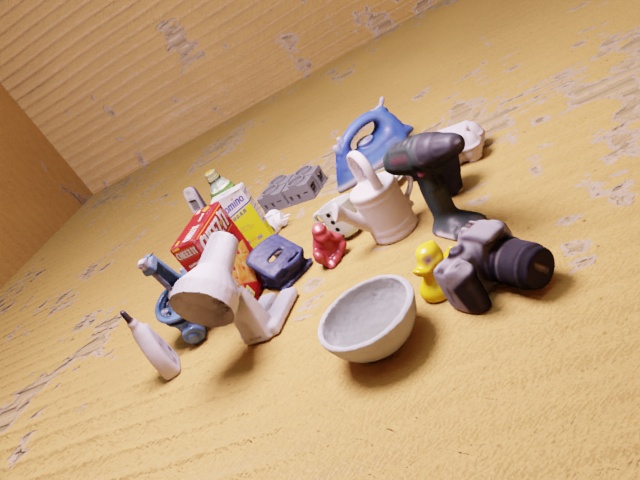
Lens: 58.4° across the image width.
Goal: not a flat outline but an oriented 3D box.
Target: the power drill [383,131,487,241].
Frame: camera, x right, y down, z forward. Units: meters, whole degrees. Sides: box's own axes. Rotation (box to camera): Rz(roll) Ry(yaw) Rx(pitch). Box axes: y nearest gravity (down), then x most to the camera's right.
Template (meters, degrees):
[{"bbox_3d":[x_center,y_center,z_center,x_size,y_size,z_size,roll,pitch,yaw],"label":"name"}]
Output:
[{"bbox_3d":[0.211,-0.103,1.020,0.076,0.209,0.228,-41,25,-16],"label":"power drill"}]

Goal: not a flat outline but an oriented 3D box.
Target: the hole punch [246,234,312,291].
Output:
[{"bbox_3d":[-0.090,0.045,1.255,0.109,0.091,0.100,-46,27,-26],"label":"hole punch"}]

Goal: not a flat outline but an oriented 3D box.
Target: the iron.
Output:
[{"bbox_3d":[0.114,-0.254,1.505,0.258,0.142,0.118,-40,25,-15],"label":"iron"}]

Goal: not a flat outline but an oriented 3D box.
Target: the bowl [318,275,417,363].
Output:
[{"bbox_3d":[0.085,0.135,0.894,0.167,0.075,0.167,-27,25,14],"label":"bowl"}]

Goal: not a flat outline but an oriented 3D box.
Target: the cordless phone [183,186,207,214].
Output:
[{"bbox_3d":[-0.305,-0.078,1.635,0.147,0.185,0.094,-15,30,35],"label":"cordless phone"}]

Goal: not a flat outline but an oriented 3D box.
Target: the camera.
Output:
[{"bbox_3d":[0.258,0.033,0.841,0.143,0.101,0.136,-41,25,-17],"label":"camera"}]

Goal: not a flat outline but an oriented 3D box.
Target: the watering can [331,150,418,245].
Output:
[{"bbox_3d":[0.104,-0.089,1.142,0.173,0.194,0.100,-45,27,-25],"label":"watering can"}]

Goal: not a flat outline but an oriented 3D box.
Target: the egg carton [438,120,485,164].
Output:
[{"bbox_3d":[0.296,-0.208,1.285,0.150,0.069,0.107,-17,29,31],"label":"egg carton"}]

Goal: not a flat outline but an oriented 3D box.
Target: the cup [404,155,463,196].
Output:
[{"bbox_3d":[0.241,-0.130,1.175,0.117,0.095,0.091,-27,25,14],"label":"cup"}]

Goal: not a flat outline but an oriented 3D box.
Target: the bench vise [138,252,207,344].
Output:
[{"bbox_3d":[-0.331,0.108,1.274,0.121,0.220,0.206,-37,25,-9],"label":"bench vise"}]

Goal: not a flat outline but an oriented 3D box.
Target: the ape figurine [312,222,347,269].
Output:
[{"bbox_3d":[0.011,0.004,1.207,0.078,0.092,0.076,-32,24,3],"label":"ape figurine"}]

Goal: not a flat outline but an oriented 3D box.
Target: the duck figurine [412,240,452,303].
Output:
[{"bbox_3d":[0.190,0.038,0.932,0.105,0.086,0.077,-45,27,-24],"label":"duck figurine"}]

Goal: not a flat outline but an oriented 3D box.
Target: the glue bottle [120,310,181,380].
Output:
[{"bbox_3d":[-0.350,0.207,1.171,0.037,0.173,0.078,-34,24,-2],"label":"glue bottle"}]

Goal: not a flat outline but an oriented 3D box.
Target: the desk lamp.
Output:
[{"bbox_3d":[-0.166,0.102,1.092,0.117,0.214,0.203,-17,29,32],"label":"desk lamp"}]
